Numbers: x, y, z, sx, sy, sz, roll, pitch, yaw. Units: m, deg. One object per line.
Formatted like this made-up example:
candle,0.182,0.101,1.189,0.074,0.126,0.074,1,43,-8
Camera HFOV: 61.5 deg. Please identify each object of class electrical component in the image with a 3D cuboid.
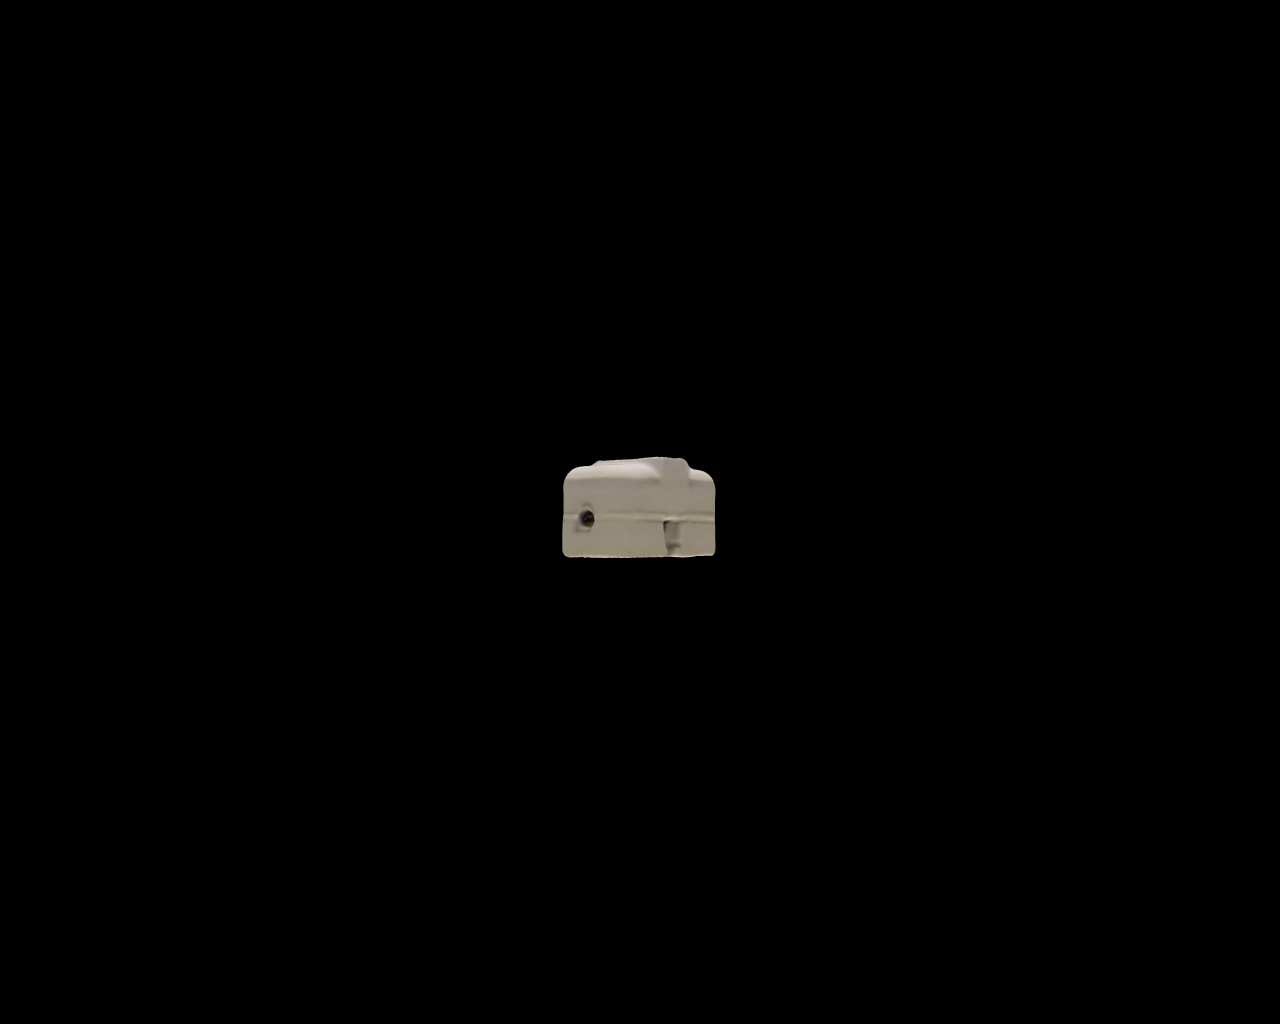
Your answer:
electrical component,0.001,-0.003,0.650,0.053,0.059,0.095,-2,-3,43
